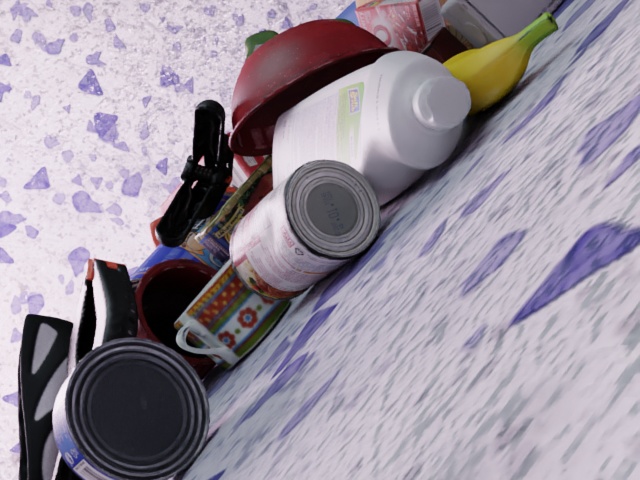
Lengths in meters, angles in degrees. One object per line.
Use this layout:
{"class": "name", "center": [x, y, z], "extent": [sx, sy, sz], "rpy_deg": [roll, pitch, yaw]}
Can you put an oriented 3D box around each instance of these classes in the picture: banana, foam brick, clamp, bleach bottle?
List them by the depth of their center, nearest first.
{"class": "banana", "center": [0.106, -0.109, 0.710], "extent": [0.069, 0.037, 0.198], "rpy_deg": [-31, 7, -1]}
{"class": "bleach bottle", "center": [0.033, -0.064, 0.724], "extent": [0.068, 0.102, 0.251], "rpy_deg": [-2, -2, -19]}
{"class": "clamp", "center": [-0.166, 0.113, 0.780], "extent": [0.165, 0.036, 0.210], "rpy_deg": [-47, 39, 42]}
{"class": "foam brick", "center": [0.085, -0.119, 0.842], "extent": [0.078, 0.051, 0.053], "rpy_deg": [-44, 6, 33]}
{"class": "clamp", "center": [-0.096, -0.064, 0.903], "extent": [0.171, 0.039, 0.120], "rpy_deg": [-74, 8, -78]}

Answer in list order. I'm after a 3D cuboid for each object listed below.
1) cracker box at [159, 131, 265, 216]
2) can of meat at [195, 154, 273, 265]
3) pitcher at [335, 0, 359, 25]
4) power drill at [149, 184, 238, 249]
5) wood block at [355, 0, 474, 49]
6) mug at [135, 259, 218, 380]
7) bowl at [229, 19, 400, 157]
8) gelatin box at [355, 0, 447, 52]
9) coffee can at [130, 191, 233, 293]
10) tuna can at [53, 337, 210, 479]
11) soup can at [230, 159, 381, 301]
{"class": "cracker box", "center": [-0.063, -0.079, 1.260], "extent": [0.213, 0.072, 0.164], "rpy_deg": [-23, -14, -45]}
{"class": "can of meat", "center": [-0.043, -0.010, 0.906], "extent": [0.102, 0.084, 0.058], "rpy_deg": [-51, 6, -24]}
{"class": "pitcher", "center": [0.114, -0.246, 1.148], "extent": [0.243, 0.144, 0.149], "rpy_deg": [-39, 49, 35]}
{"class": "power drill", "center": [-0.140, 0.020, 1.157], "extent": [0.184, 0.057, 0.188], "rpy_deg": [-29, -14, -13]}
{"class": "wood block", "center": [0.088, -0.259, 0.999], "extent": [0.090, 0.090, 0.206], "rpy_deg": [-41, 50, 51]}
{"class": "mug", "center": [-0.114, 0.085, 0.836], "extent": [0.082, 0.093, 0.117], "rpy_deg": [-49, 38, 45]}
{"class": "bowl", "center": [-0.012, -0.132, 0.872], "extent": [0.162, 0.055, 0.162], "rpy_deg": [-26, -11, -6]}
{"class": "gelatin box", "center": [0.075, -0.160, 0.901], "extent": [0.030, 0.089, 0.073], "rpy_deg": [-33, 25, -34]}
{"class": "coffee can", "center": [-0.106, 0.036, 0.967], "extent": [0.103, 0.103, 0.140], "rpy_deg": [-42, 8, 45]}
{"class": "tuna can", "center": [-0.109, 0.102, 0.615], "extent": [0.086, 0.086, 0.034], "rpy_deg": [-52, 6, -38]}
{"class": "soup can", "center": [-0.012, -0.005, 0.702], "extent": [0.068, 0.068, 0.102], "rpy_deg": [-51, 7, -29]}
